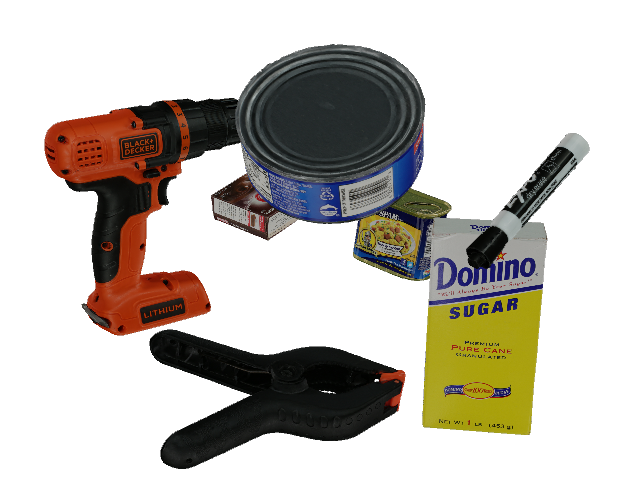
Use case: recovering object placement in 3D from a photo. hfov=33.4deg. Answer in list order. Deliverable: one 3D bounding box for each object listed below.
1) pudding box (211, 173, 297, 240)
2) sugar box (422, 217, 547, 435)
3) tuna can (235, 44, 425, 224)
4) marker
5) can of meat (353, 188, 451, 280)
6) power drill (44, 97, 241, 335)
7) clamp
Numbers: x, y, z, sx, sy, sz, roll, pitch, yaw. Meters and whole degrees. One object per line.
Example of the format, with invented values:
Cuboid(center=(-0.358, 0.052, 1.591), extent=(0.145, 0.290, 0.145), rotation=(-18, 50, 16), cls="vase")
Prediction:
Cuboid(center=(-0.065, -0.051, 1.317), extent=(0.090, 0.039, 0.113), rotation=(20, 40, 31), cls="pudding box")
Cuboid(center=(0.134, 0.072, 0.884), extent=(0.093, 0.176, 0.048), rotation=(2, 21, 7), cls="sugar box")
Cuboid(center=(0.005, -0.049, 0.491), extent=(0.086, 0.086, 0.034), rotation=(0, -38, 6), cls="tuna can")
Cuboid(center=(0.135, -0.025, 0.696), extent=(0.121, 0.020, 0.020), rotation=(-46, 21, -22), cls="marker")
Cuboid(center=(0.088, -0.011, 1.186), extent=(0.102, 0.084, 0.057), rotation=(23, 26, 32), cls="can of meat")
Cuboid(center=(-0.136, -0.024, 0.901), extent=(0.184, 0.188, 0.057), rotation=(-13, 22, -31), cls="power drill")
Cuboid(center=(-0.028, 0.104, 0.684), extent=(0.171, 0.039, 0.120), rotation=(3, 37, -5), cls="clamp")
